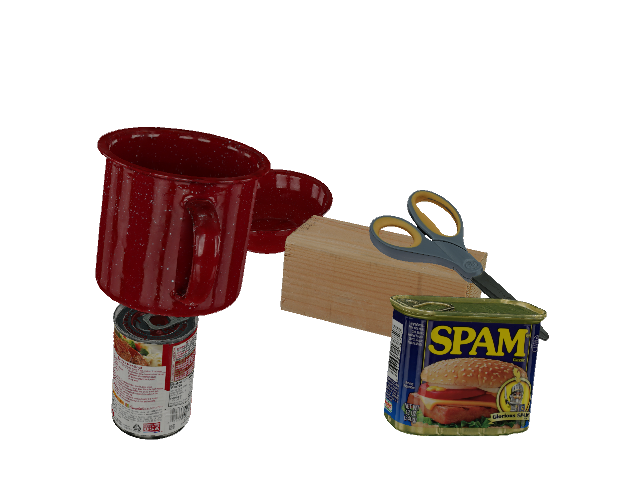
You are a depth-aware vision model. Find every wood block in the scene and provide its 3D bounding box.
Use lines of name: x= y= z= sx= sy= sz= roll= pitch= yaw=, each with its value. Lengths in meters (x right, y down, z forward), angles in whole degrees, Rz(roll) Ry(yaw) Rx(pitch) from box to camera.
wood block: x=0.069 y=0.046 z=1.183 sx=0.206 sy=0.091 sz=0.090 roll=13 pitch=24 yaw=18

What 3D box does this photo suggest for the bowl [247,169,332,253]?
bowl: x=-0.066 y=-0.030 z=1.332 sx=0.162 sy=0.055 sz=0.162 roll=0 pitch=31 yaw=0

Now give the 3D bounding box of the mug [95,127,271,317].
mug: x=-0.074 y=-0.006 z=0.574 sx=0.093 sy=0.081 sz=0.117 roll=1 pitch=21 yaw=-24

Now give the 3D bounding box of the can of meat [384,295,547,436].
can of meat: x=0.095 y=0.083 z=0.715 sx=0.102 sy=0.084 sz=0.057 roll=3 pitch=7 yaw=-15

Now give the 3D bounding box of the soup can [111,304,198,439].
soup can: x=-0.137 y=0.104 z=0.881 sx=0.068 sy=0.102 sz=0.068 roll=6 pitch=30 yaw=-4

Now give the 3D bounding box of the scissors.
scissors: x=0.110 y=0.025 z=0.931 sx=0.096 sy=0.016 sz=0.202 roll=-14 pitch=45 yaw=-13
